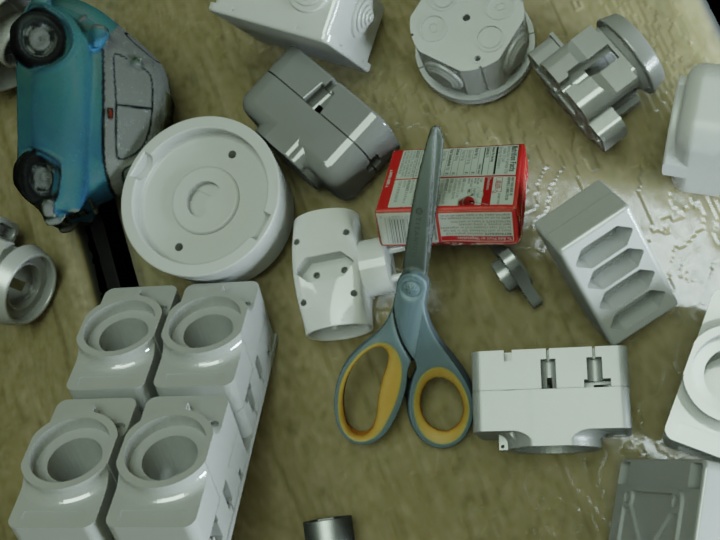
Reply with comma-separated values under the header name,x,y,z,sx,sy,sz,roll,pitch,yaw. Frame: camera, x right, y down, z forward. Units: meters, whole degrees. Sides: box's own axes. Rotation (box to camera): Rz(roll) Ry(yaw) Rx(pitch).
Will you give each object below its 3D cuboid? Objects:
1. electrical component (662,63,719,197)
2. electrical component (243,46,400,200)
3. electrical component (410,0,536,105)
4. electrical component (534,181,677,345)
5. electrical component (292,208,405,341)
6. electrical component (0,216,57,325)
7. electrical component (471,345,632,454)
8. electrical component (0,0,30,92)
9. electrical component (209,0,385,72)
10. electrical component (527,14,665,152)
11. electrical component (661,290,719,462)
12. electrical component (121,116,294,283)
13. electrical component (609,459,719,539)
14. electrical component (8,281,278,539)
name,x,y,z,sx,sy,sz,roll,pitch,yaw
electrical component,0.212,-0.079,0.629,0.059,0.095,0.053,10,78,16
electrical component,-0.029,-0.094,0.714,0.095,0.053,0.059,42,88,20
electrical component,0.073,-0.154,0.706,0.080,0.051,0.080,-3,75,13
electrical component,0.140,-0.012,0.646,0.047,0.083,0.075,-34,32,3
electrical component,0.000,0.000,0.688,0.079,0.043,0.077,-11,73,11
electrical component,-0.249,0.005,0.741,0.057,0.058,0.078,19,81,21
electrical component,0.114,0.078,0.636,0.089,0.050,0.055,-4,75,13
electrical component,-0.262,-0.180,0.774,0.064,0.099,0.099,40,88,14
electrical component,-0.038,-0.174,0.716,0.100,0.100,0.048,19,94,18
electrical component,0.152,-0.123,0.676,0.057,0.058,0.078,-37,70,5
electrical component,0.255,0.079,0.594,0.150,0.061,0.089,20,81,18
electrical component,-0.096,-0.040,0.713,0.108,0.060,0.108,-4,75,13
electrical component,0.174,0.157,0.565,0.056,0.108,0.108,14,78,-7
electrical component,-0.121,0.086,0.634,0.105,0.060,0.186,-3,41,11
